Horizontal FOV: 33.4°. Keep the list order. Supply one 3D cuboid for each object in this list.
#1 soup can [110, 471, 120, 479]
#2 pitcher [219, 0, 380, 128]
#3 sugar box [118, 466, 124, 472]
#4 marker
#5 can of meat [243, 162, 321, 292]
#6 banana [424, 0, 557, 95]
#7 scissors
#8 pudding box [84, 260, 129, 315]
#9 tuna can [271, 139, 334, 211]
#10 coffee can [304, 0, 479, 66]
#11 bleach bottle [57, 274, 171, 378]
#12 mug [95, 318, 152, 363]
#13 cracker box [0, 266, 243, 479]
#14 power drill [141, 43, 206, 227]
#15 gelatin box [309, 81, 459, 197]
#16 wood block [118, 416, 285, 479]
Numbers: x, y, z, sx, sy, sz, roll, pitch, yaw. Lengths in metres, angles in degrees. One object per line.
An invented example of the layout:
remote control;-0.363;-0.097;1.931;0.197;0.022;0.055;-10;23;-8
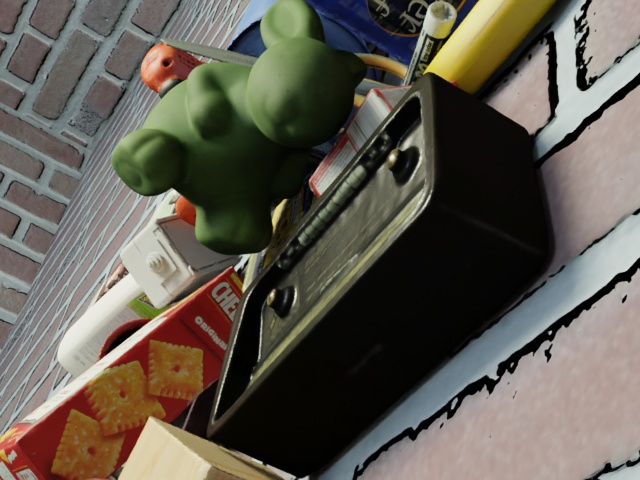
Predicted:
soup can;-0.196;0.253;0.905;0.102;0.068;0.068;-60;16;10
pitcher;-0.020;-0.156;0.963;0.149;0.145;0.243;-43;18;17
sugar box;-0.204;0.217;1.026;0.093;0.048;0.176;-59;20;10
marker;0.069;-0.116;0.731;0.121;0.020;0.020;107;-179;-59
can of meat;-0.005;0.001;0.761;0.084;0.057;0.102;-45;24;39
banana;0.114;-0.136;0.671;0.198;0.037;0.069;-50;-6;27
scissors;-0.028;-0.114;0.805;0.016;0.202;0.096;90;-176;-53
pudding box;-0.194;0.071;1.148;0.114;0.090;0.039;-42;23;50
tuna can;-0.015;-0.050;0.820;0.086;0.086;0.033;-46;24;43
coffee can;0.052;-0.188;0.748;0.103;0.140;0.103;-53;18;26
bleach bottle;-0.159;0.074;1.061;0.251;0.102;0.068;-37;23;38
mug;-0.158;0.121;0.988;0.117;0.093;0.082;-35;-3;-29
cracker box;-0.153;0.125;0.841;0.213;0.072;0.164;-39;4;-31
power drill;-0.080;-0.079;0.984;0.057;0.184;0.188;-40;44;26
gelatin box;0.044;-0.058;0.667;0.030;0.073;0.089;58;136;23
wood block;-0.089;0.216;0.578;0.090;0.090;0.206;17;78;59
